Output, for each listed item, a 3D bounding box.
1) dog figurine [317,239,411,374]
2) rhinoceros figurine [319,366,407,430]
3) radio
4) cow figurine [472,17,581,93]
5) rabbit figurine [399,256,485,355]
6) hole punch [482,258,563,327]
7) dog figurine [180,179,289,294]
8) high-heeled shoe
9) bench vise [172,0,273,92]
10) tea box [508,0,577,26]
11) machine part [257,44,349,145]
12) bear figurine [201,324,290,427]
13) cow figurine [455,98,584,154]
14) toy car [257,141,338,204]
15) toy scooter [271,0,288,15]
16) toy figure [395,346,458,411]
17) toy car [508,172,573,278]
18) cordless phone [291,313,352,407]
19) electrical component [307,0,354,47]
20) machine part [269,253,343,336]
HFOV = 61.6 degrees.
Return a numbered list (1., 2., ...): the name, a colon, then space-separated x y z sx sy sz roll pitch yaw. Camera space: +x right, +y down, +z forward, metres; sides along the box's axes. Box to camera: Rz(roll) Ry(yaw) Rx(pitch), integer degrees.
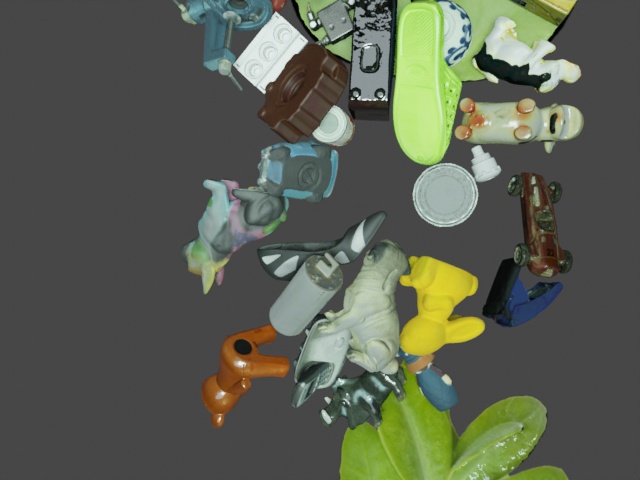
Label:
1. dog figurine: 0.112 0.115 0.919 0.172 0.121 0.190 39 104 -8
2. rhinoceros figurine: 0.078 0.296 1.019 0.112 0.073 0.190 43 109 -5
3. radio: 0.092 -0.326 0.924 0.073 0.131 0.229 3 97 9
4. cow figurine: 0.349 -0.294 0.912 0.167 0.068 0.098 35 107 8
5. rabbit figurine: 0.204 0.128 0.963 0.162 0.122 0.173 25 80 -15
6. hole punch: 0.345 0.100 0.929 0.092 0.142 0.115 25 88 3
7. dog figurine: -0.167 -0.002 1.025 0.192 0.108 0.219 14 103 6
8. high-heeled shoe: -0.002 -0.003 0.996 0.145 0.086 0.248 41 112 -4
9. bench vise: -0.173 -0.387 0.935 0.224 0.128 0.240 -6 71 25
10. tea box: 0.356 -0.445 0.894 0.170 0.068 0.098 33 100 7
11. machine part: -0.032 -0.252 0.919 0.056 0.179 0.179 31 104 -35
12. bear figurine: -0.157 0.271 1.058 0.132 0.120 0.195 -1 131 -29
13. cow figurine: 0.339 -0.194 0.909 0.195 0.127 0.085 5 95 25
14. toy car: -0.053 -0.129 0.984 0.103 0.161 0.109 29 116 51
15. toy scooter: -0.037 -0.485 0.947 0.135 0.075 0.183 27 103 31
16. toy figure: 0.197 0.246 1.007 0.064 0.058 0.154 -34 84 6
17. toy car: 0.368 -0.033 0.899 0.089 0.053 0.202 9 63 -3
18. cordless phone: -0.007 0.215 0.977 0.089 0.184 0.146 23 100 12
19. electrical component: 0.023 -0.400 0.973 0.102 0.045 0.078 -19 91 12
20. machine part: -0.028 0.104 0.980 0.079 0.079 0.243 41 133 4
